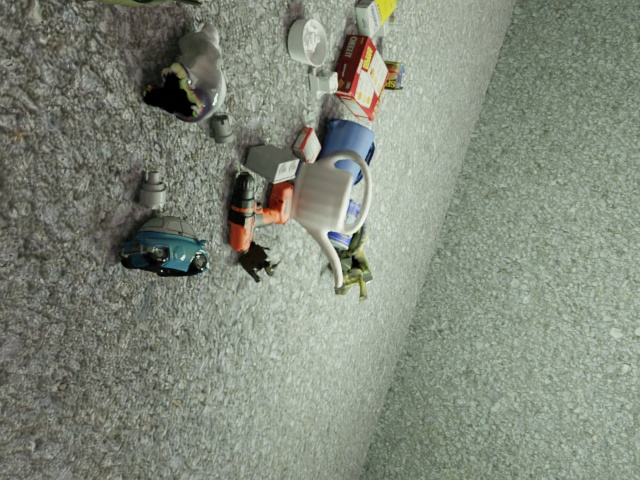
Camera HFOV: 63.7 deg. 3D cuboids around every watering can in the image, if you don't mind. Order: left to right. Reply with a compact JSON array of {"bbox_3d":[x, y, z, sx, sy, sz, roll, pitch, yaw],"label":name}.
[{"bbox_3d":[0.004,-0.066,1.303,0.104,0.224,0.345,-35,139,-79],"label":"watering can"}]

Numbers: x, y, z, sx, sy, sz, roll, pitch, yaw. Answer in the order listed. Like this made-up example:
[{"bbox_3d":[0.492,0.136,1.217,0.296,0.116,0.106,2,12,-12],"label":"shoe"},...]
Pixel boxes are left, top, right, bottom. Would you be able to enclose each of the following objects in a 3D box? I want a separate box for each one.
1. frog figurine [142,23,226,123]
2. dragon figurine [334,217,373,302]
[{"bbox_3d":[-0.201,-0.277,0.862,0.135,0.122,0.163,-50,-170,50],"label":"frog figurine"},{"bbox_3d":[0.112,0.043,1.724,0.248,0.122,0.402,-91,-169,-59],"label":"dragon figurine"}]
